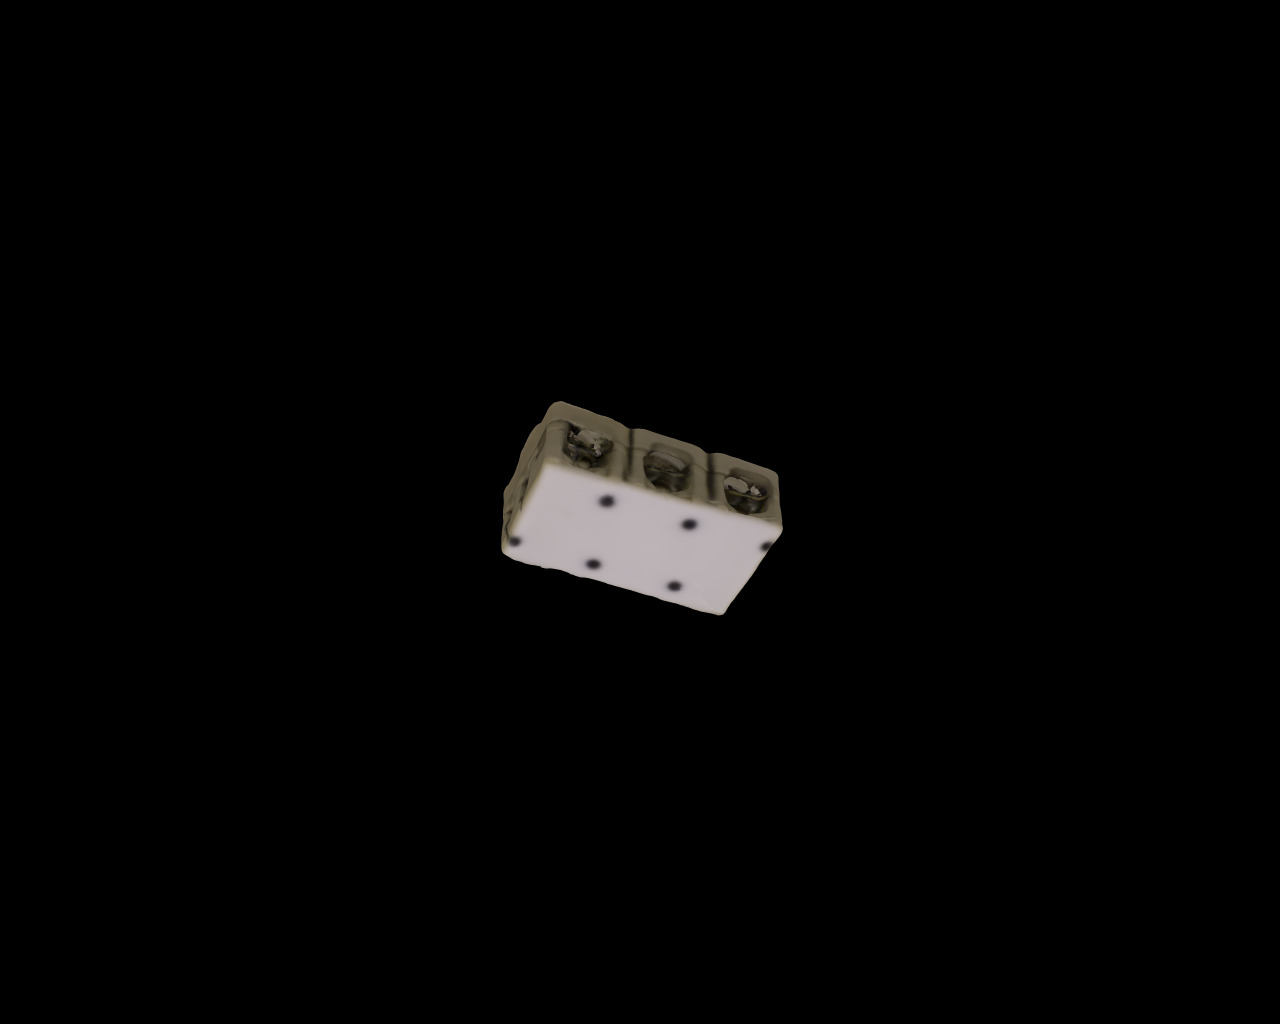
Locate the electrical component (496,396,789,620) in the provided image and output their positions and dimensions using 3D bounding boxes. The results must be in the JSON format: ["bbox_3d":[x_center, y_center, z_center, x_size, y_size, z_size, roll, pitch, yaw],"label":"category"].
[{"bbox_3d":[0.001,-0.003,0.650,0.150,0.062,0.089,17,-48,-16],"label":"electrical component"}]
